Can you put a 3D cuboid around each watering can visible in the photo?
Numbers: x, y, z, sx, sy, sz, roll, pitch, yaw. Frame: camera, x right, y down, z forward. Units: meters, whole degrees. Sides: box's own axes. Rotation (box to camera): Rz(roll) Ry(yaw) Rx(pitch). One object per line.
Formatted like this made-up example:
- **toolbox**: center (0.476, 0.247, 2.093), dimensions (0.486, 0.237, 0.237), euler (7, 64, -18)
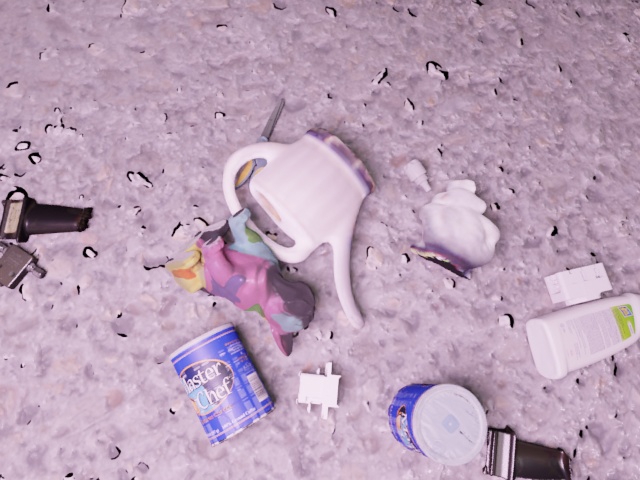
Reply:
- **watering can**: center (0.003, -0.043, 0.845), dimensions (0.349, 0.103, 0.226), euler (45, 76, 5)

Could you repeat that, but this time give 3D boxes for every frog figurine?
- **frog figurine**: center (0.237, -0.030, 0.866), dimensions (0.138, 0.121, 0.160), euler (23, 82, 20)
